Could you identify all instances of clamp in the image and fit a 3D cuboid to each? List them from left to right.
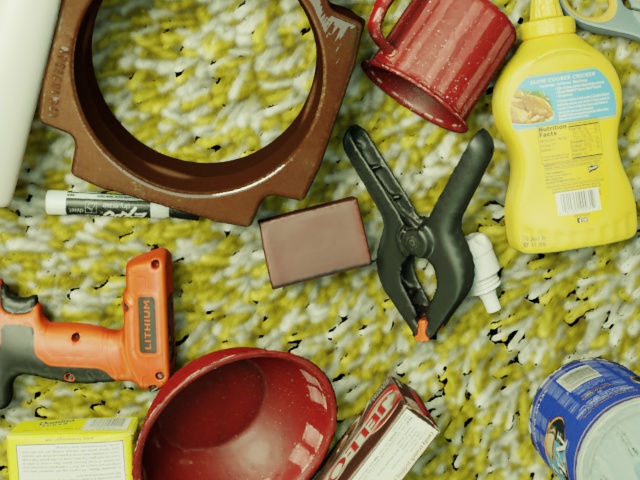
[{"bbox_3d":[0.084,-0.008,0.793,0.120,0.039,0.171,-2,109,42],"label":"clamp"}]

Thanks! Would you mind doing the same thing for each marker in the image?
[{"bbox_3d":[-0.147,-0.026,0.815,0.121,0.020,0.020,2,95,-3],"label":"marker"}]

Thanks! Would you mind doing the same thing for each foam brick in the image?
[{"bbox_3d":[-0.005,0.001,0.808,0.078,0.053,0.051,-14,96,-3],"label":"foam brick"}]

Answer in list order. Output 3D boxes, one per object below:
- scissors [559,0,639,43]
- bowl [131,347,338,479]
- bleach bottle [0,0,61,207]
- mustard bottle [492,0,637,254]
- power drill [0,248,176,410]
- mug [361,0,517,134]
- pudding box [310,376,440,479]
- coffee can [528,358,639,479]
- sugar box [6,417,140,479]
[{"bbox_3d":[0.240,-0.140,0.794,0.096,0.016,0.202,-15,76,10],"label":"scissors"},{"bbox_3d":[-0.070,0.137,0.795,0.161,0.055,0.162,-14,123,-22],"label":"bowl"},{"bbox_3d":[-0.227,-0.156,0.749,0.067,0.103,0.251,9,103,-48],"label":"bleach bottle"},{"bbox_3d":[0.180,-0.090,0.804,0.096,0.058,0.191,-8,96,-2],"label":"mustard bottle"},{"bbox_3d":[-0.205,0.047,0.802,0.187,0.057,0.184,-3,99,0],"label":"power drill"},{"bbox_3d":[0.082,-0.143,0.775,0.117,0.093,0.081,35,88,-33],"label":"mug"},{"bbox_3d":[0.038,0.164,0.805,0.039,0.090,0.113,35,93,-6],"label":"pudding box"},{"bbox_3d":[0.220,0.150,0.786,0.103,0.140,0.103,0,95,-3],"label":"coffee can"},{"bbox_3d":[-0.177,0.223,0.793,0.093,0.048,0.176,-2,98,1],"label":"sugar box"}]
